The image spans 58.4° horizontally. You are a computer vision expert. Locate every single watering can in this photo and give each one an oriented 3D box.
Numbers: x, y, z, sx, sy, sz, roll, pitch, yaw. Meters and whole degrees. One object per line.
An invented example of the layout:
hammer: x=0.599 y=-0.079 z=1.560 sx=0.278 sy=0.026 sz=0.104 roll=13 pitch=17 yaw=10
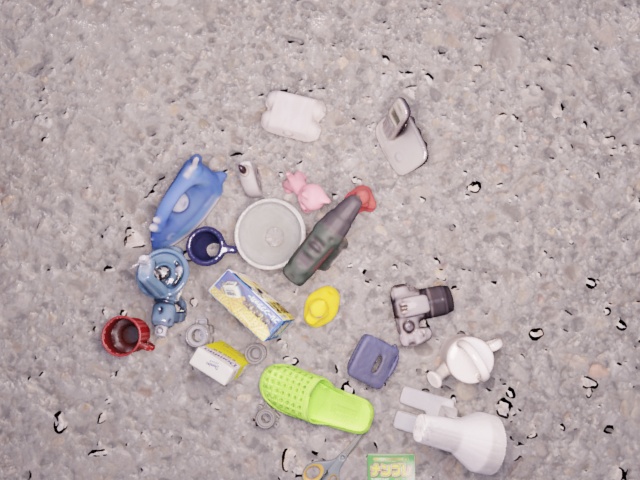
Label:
watering can: x=0.315 y=0.263 z=1.231 sx=0.101 sy=0.194 sz=0.173 roll=39 pitch=87 yaw=7

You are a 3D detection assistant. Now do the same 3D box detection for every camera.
camera: x=0.235 y=0.162 z=1.295 sx=0.136 sy=0.101 sz=0.143 roll=-12 pitch=83 yaw=2

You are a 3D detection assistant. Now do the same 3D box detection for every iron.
iron: x=-0.334 y=-0.083 z=1.337 sx=0.118 sy=0.141 sz=0.258 roll=33 pitch=86 yaw=7

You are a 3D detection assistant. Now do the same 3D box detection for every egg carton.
egg carton: x=-0.064 y=-0.298 z=1.383 sx=0.150 sy=0.069 sz=0.107 roll=13 pitch=84 yaw=5

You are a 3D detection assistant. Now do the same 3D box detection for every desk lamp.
desk lamp: x=0.267 y=0.401 z=1.208 sx=0.203 sy=0.213 sz=0.118 roll=14 pitch=84 yaw=5

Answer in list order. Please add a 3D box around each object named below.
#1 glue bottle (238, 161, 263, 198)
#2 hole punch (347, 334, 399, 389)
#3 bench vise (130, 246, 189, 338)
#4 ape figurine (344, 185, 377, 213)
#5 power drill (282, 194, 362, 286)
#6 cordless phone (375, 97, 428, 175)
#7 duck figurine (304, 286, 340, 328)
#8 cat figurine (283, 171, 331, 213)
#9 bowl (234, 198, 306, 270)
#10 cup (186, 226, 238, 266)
glue bottle: x=-0.165 y=-0.149 z=1.319 sx=0.037 sy=0.173 sz=0.078 roll=-9 pitch=83 yaw=3
hole punch: x=0.122 y=0.273 z=1.293 sx=0.101 sy=0.091 sz=0.109 roll=26 pitch=85 yaw=6
bench vise: x=-0.346 y=0.108 z=1.275 sx=0.121 sy=0.220 sz=0.207 roll=-17 pitch=82 yaw=1
ape figurine: x=0.096 y=-0.095 z=1.338 sx=0.077 sy=0.092 sz=0.076 roll=28 pitch=86 yaw=6
power drill: x=0.012 y=0.005 z=1.272 sx=0.075 sy=0.208 sz=0.230 roll=39 pitch=87 yaw=7
cordless phone: x=0.191 y=-0.237 z=1.303 sx=0.094 sy=0.185 sz=0.147 roll=-29 pitch=82 yaw=0
duck figurine: x=0.002 y=0.153 z=1.317 sx=0.077 sy=0.086 sz=0.104 roll=35 pitch=86 yaw=7
cat figurine: x=-0.034 y=-0.113 z=1.335 sx=0.067 sy=0.118 sz=0.127 roll=-44 pitch=83 yaw=-2
bowl: x=-0.113 y=-0.010 z=1.349 sx=0.167 sy=0.075 sz=0.167 roll=0 pitch=83 yaw=3
cup: x=-0.244 y=0.020 z=1.343 sx=0.117 sy=0.095 sz=0.092 roll=6 pitch=84 yaw=4
